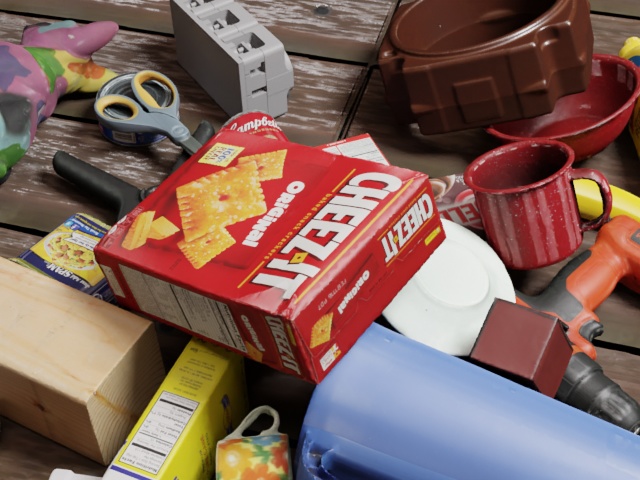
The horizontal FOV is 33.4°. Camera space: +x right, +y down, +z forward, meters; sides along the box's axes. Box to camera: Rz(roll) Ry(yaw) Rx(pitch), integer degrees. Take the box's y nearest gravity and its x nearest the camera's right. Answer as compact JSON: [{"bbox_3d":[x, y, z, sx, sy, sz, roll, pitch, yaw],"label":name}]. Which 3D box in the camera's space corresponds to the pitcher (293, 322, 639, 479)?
[{"bbox_3d":[0.107,0.159,0.753,0.243,0.145,0.149,19,72,16],"label":"pitcher"}]

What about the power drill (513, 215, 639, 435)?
[{"bbox_3d":[0.236,0.067,0.887,0.187,0.057,0.185,-31,52,-25],"label":"power drill"}]

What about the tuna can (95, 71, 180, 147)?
[{"bbox_3d":[-0.191,-0.138,1.116,0.086,0.034,0.086,0,48,-1],"label":"tuna can"}]

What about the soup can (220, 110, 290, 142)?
[{"bbox_3d":[-0.051,-0.068,1.023,0.068,0.068,0.102,-20,49,-17],"label":"soup can"}]

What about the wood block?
[{"bbox_3d":[-0.238,0.087,0.862,0.206,0.091,0.090,21,51,20],"label":"wood block"}]

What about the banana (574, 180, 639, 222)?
[{"bbox_3d":[0.235,-0.034,0.987,0.197,0.037,0.069,12,38,-5],"label":"banana"}]

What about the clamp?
[{"bbox_3d":[-0.147,-0.038,1.018,0.164,0.036,0.210,-20,50,-18],"label":"clamp"}]

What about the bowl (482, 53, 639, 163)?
[{"bbox_3d":[0.240,-0.121,1.052,0.162,0.055,0.162,-16,32,10],"label":"bowl"}]

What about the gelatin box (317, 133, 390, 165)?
[{"bbox_3d":[0.031,-0.060,1.037,0.073,0.030,0.089,-17,47,-15],"label":"gelatin box"}]

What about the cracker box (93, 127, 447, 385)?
[{"bbox_3d":[-0.041,0.001,0.800,0.214,0.072,0.164,16,50,39],"label":"cracker box"}]

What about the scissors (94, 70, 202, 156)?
[{"bbox_3d":[-0.158,-0.101,1.047,0.096,0.016,0.202,-19,49,-14],"label":"scissors"}]

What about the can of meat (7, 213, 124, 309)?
[{"bbox_3d":[-0.210,0.029,0.941,0.102,0.057,0.083,27,51,25],"label":"can of meat"}]

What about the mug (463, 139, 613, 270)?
[{"bbox_3d":[0.186,-0.030,0.897,0.117,0.081,0.093,-7,28,24],"label":"mug"}]

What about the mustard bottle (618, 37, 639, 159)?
[{"bbox_3d":[0.333,-0.139,1.057,0.058,0.096,0.191,-2,46,-1],"label":"mustard bottle"}]

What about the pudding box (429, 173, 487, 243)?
[{"bbox_3d":[0.111,-0.014,0.983,0.113,0.039,0.090,-12,47,-10],"label":"pudding box"}]

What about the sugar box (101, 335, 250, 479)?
[{"bbox_3d":[-0.108,0.160,0.784,0.048,0.093,0.176,14,49,15],"label":"sugar box"}]

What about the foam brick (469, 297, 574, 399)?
[{"bbox_3d":[0.152,0.085,0.800,0.053,0.078,0.051,18,75,29],"label":"foam brick"}]
